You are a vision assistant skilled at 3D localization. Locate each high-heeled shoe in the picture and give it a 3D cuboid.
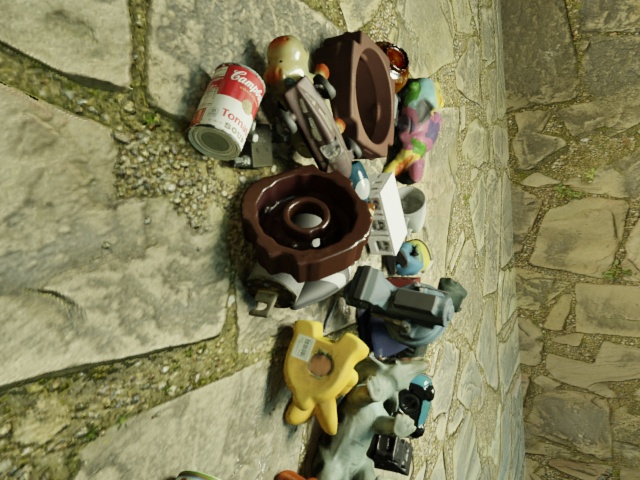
[{"bbox_3d":[-0.002,-0.003,0.867,0.249,0.086,0.145,-48,126,-56],"label":"high-heeled shoe"}]

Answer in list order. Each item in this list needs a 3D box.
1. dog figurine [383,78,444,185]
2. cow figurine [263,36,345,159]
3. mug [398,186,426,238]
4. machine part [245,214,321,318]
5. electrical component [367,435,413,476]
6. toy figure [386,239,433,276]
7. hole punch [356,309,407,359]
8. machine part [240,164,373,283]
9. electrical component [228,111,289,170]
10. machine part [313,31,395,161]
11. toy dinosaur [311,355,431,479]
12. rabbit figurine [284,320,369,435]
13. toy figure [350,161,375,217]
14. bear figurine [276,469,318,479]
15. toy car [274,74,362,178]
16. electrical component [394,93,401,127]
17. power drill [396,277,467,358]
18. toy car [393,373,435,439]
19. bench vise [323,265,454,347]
[{"bbox_3d":[0.208,-0.233,1.219,0.191,0.109,0.219,71,34,-56],"label":"dog figurine"},{"bbox_3d":[-0.033,-0.211,0.808,0.127,0.086,0.194,-65,147,-41],"label":"cow figurine"},{"bbox_3d":[0.212,-0.053,1.260,0.107,0.081,0.109,61,33,-55],"label":"mug"},{"bbox_3d":[-0.042,0.011,0.787,0.079,0.079,0.243,63,37,-40],"label":"machine part"},{"bbox_3d":[0.113,0.404,1.030,0.134,0.115,0.058,54,46,-45],"label":"electrical component"},{"bbox_3d":[0.211,0.039,1.255,0.180,0.082,0.089,5,88,-59],"label":"toy figure"},{"bbox_3d":[0.137,0.177,1.111,0.116,0.092,0.142,-31,120,-54],"label":"hole punch"},{"bbox_3d":[-0.019,-0.024,0.731,0.056,0.179,0.179,92,17,-52],"label":"machine part"},{"bbox_3d":[-0.086,-0.137,0.743,0.102,0.045,0.078,-7,94,-62],"label":"electrical component"},{"bbox_3d":[0.064,-0.255,0.981,0.201,0.087,0.201,10,82,-61],"label":"machine part"},{"bbox_3d":[0.051,0.346,0.905,0.131,0.192,0.405,34,71,-9],"label":"toy dinosaur"},{"bbox_3d":[0.011,0.220,0.854,0.173,0.122,0.162,65,35,-70],"label":"rabbit figurine"},{"bbox_3d":[0.071,-0.072,1.022,0.058,0.064,0.154,-120,-166,-69],"label":"toy figure"},{"bbox_3d":[-0.071,0.381,0.721,0.195,0.132,0.120,19,71,-41],"label":"bear figurine"},{"bbox_3d":[0.004,-0.149,0.776,0.089,0.053,0.202,-40,146,-6],"label":"toy car"},{"bbox_3d":[0.134,-0.274,1.151,0.074,0.048,0.119,49,47,-49],"label":"electrical component"},{"bbox_3d":[0.249,0.194,1.243,0.207,0.086,0.231,-36,148,-30],"label":"power drill"},{"bbox_3d":[0.198,0.356,1.207,0.103,0.109,0.161,-40,135,-76],"label":"toy car"},{"bbox_3d":[0.142,0.135,0.990,0.240,0.224,0.129,51,42,-54],"label":"bench vise"}]
